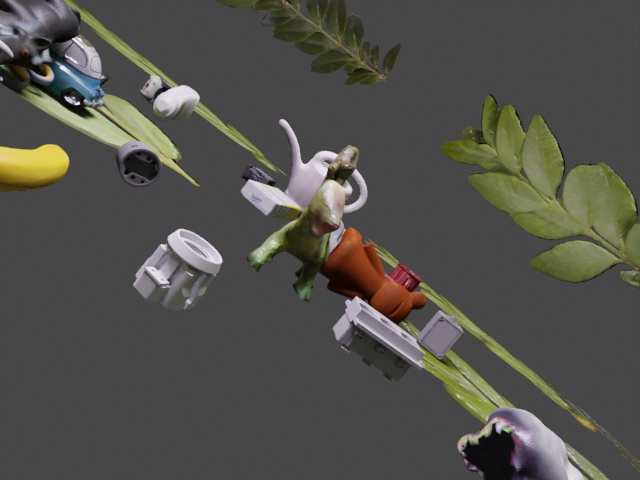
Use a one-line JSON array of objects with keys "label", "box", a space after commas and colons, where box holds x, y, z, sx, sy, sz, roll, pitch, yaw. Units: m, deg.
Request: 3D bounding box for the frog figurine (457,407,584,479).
[{"label": "frog figurine", "box": [0.272, 0.285, 0.651, 0.158, 0.123, 0.138, 22, -5, -27]}]

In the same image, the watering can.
[{"label": "watering can", "box": [-0.029, -0.175, 1.482, 0.345, 0.221, 0.106, 37, 25, -16]}]

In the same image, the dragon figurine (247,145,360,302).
[{"label": "dragon figurine", "box": [0.003, -0.043, 0.850, 0.122, 0.241, 0.414, 34, 10, -4]}]
